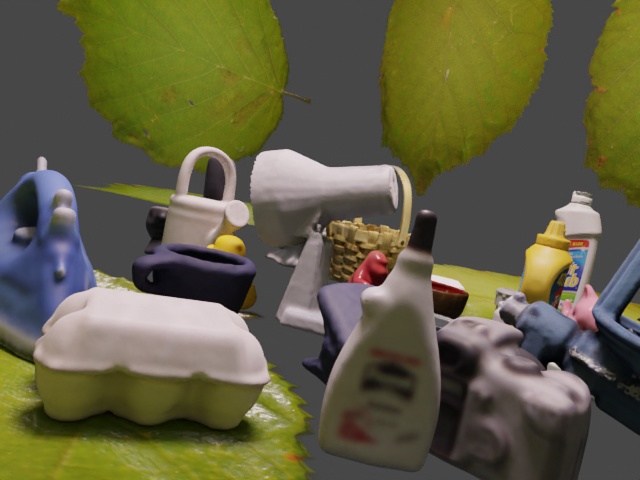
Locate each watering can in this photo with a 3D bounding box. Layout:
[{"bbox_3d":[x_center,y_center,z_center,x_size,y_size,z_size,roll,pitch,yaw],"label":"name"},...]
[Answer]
[{"bbox_3d":[-0.165,-0.037,0.832,0.172,0.194,0.101,15,6,25],"label":"watering can"}]

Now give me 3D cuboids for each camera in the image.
[{"bbox_3d":[0.144,0.115,0.444,0.142,0.101,0.137,17,7,42],"label":"camera"}]

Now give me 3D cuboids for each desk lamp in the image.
[{"bbox_3d":[0.006,0.003,0.705,0.202,0.213,0.118,14,6,15],"label":"desk lamp"}]

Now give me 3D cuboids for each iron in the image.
[{"bbox_3d":[-0.250,0.002,0.523,0.119,0.141,0.257,8,7,-35],"label":"iron"}]

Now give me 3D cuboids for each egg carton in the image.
[{"bbox_3d":[-0.114,0.081,0.398,0.151,0.069,0.107,10,6,-21],"label":"egg carton"}]

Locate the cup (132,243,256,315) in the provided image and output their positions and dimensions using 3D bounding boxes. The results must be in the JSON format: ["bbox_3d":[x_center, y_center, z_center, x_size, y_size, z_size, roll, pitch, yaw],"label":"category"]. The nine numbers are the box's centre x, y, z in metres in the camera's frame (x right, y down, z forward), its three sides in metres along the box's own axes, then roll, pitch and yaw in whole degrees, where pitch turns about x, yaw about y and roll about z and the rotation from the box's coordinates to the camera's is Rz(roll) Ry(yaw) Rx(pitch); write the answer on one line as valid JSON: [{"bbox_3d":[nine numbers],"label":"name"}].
[{"bbox_3d":[-0.117,0.057,0.500,0.091,0.095,0.118,16,7,35],"label":"cup"}]

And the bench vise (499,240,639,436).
[{"bbox_3d":[0.287,0.074,0.555,0.207,0.220,0.122,13,6,14],"label":"bench vise"}]

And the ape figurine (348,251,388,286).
[{"bbox_3d":[0.080,0.062,0.895,0.078,0.092,0.075,8,7,-38],"label":"ape figurine"}]

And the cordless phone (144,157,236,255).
[{"bbox_3d":[-0.206,-0.052,0.946,0.147,0.185,0.094,13,6,14],"label":"cordless phone"}]

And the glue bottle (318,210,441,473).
[{"bbox_3d":[0.052,0.064,0.385,0.078,0.173,0.037,12,6,-2],"label":"glue bottle"}]

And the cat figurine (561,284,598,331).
[{"bbox_3d":[0.368,0.120,0.804,0.067,0.118,0.128,12,6,-1],"label":"cat figurine"}]

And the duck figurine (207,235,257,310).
[{"bbox_3d":[-0.119,0.038,0.737,0.078,0.086,0.104,7,8,-44],"label":"duck figurine"}]

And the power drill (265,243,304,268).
[{"bbox_3d":[-0.047,-0.053,1.181,0.076,0.208,0.228,8,7,-37],"label":"power drill"}]

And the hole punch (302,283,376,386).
[{"bbox_3d":[0.053,0.094,0.517,0.109,0.091,0.100,9,6,-29],"label":"hole punch"}]

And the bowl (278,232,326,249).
[{"bbox_3d":[-0.042,0.002,1.331,0.167,0.075,0.167,12,5,-1],"label":"bowl"}]
